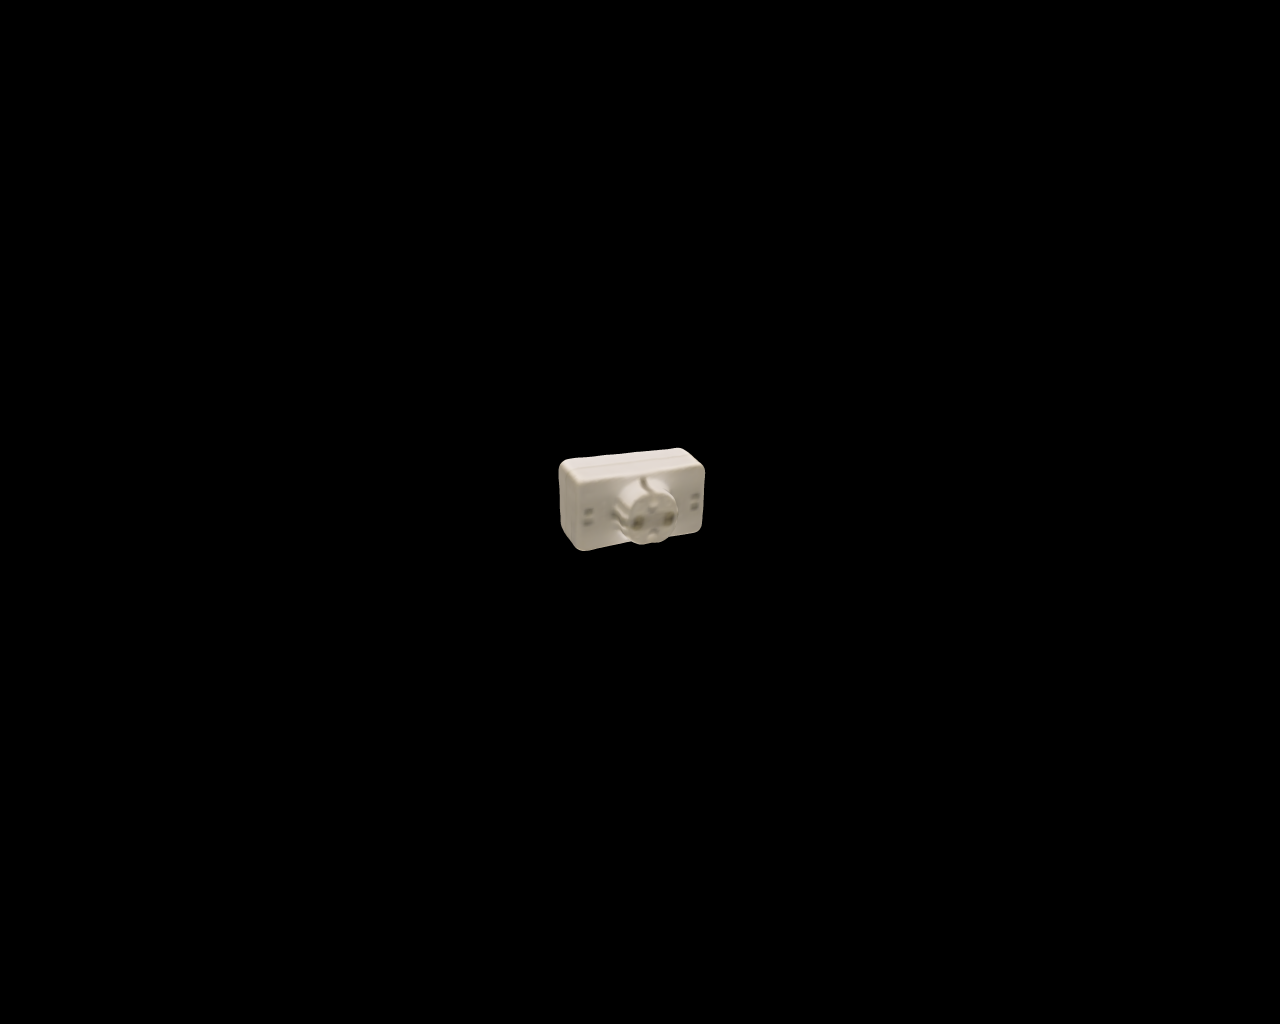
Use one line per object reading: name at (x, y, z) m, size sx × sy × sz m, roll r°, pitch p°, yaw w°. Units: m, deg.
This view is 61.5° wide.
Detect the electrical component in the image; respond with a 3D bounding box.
electrical component at (0.001, -0.003, 0.650) m, size 0.083 × 0.047 × 0.076 m, roll -8°, pitch 24°, yaw -18°
